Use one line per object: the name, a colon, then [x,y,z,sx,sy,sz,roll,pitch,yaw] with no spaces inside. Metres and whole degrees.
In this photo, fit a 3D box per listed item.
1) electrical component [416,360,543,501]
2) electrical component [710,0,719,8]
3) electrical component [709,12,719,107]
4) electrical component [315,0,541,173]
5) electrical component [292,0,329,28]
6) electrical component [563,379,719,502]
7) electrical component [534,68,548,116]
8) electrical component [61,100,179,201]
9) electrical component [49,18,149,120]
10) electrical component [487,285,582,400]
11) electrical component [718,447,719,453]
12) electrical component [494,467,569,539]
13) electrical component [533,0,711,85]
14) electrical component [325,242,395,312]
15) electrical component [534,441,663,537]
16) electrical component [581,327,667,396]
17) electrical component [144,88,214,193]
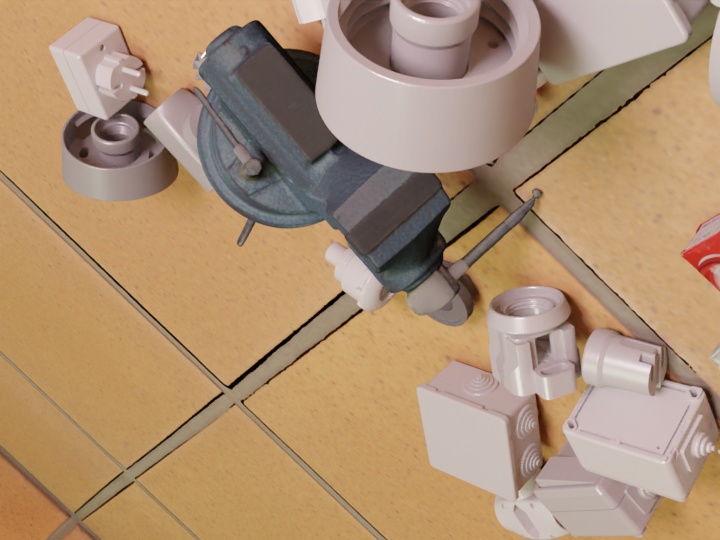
electrical component: [0.100,0.129,0.883,0.100,0.048,0.099,17,132,38]
electrical component: [0.160,-0.143,0.463,0.043,0.043,0.062,22,147,32]
electrical component: [0.189,-0.100,0.435,0.064,0.099,0.099,29,149,35]
electrical component: [0.033,-0.105,0.505,0.108,0.108,0.060,30,146,20]
electrical component: [-0.023,-0.164,0.614,0.083,0.047,0.075,22,133,64]
electrical component: [0.200,0.114,0.738,0.096,0.061,0.061,13,147,42]
electrical component: [0.080,-0.115,0.599,0.066,0.048,0.055,43,159,-1]
electrical component: [-0.206,-0.099,0.920,0.099,0.099,0.064,31,143,20]
electrical component: [-0.202,-0.160,0.880,0.077,0.047,0.065,22,145,32]
electrical component: [0.119,0.047,0.745,0.078,0.058,0.057,-136,32,-64]
electrical component: [0.272,0.136,0.701,0.079,0.043,0.077,34,150,14]
electrical component: [0.147,0.189,0.927,0.079,0.043,0.077,56,149,-8]
electrical component: [0.112,-0.146,0.513,0.099,0.048,0.100,53,150,-18]
electrical component: [0.000,0.000,0.853,0.062,0.048,0.048,34,151,29]
electrical component: [0.187,0.160,0.818,0.061,0.061,0.096,48,151,-10]
electrical component: [0.178,0.063,0.723,0.046,0.040,0.040,13,140,33]
electrical component: [-0.125,-0.109,0.856,0.077,0.044,0.079,48,151,-9]
